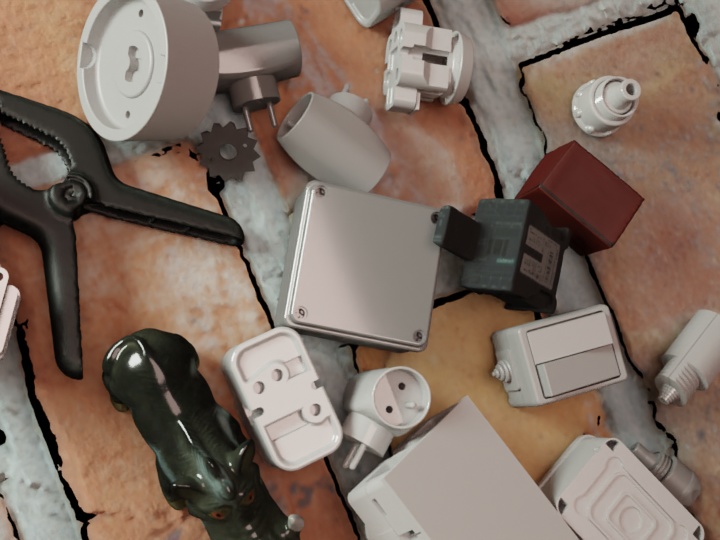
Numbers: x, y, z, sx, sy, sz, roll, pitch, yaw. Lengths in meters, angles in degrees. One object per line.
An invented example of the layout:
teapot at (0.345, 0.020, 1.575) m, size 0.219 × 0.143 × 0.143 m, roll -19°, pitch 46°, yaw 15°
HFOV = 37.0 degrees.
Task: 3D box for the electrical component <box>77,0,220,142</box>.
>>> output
electrical component at (-0.143, -0.142, 0.755) m, size 0.060 × 0.108 × 0.108 m, roll 0°, pitch 81°, yaw -47°

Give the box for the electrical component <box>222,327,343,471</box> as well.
electrical component at (-0.058, 0.092, 0.768) m, size 0.054 × 0.059 × 0.095 m, roll -24°, pitch 89°, yaw -18°

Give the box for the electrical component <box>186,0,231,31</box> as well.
electrical component at (-0.118, -0.208, 0.796) m, size 0.048 × 0.055 × 0.066 m, roll 5°, pitch 81°, yaw -15°

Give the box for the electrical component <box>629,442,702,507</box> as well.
electrical component at (0.240, 0.161, 0.855) m, size 0.061 × 0.035 × 0.035 m, roll 42°, pitch 74°, yaw -4°

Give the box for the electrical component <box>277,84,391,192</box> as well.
electrical component at (-0.014, -0.107, 0.815) m, size 0.077 × 0.043 × 0.079 m, roll 35°, pitch 55°, yaw -21°

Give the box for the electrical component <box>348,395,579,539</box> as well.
electrical component at (0.088, 0.200, 0.768) m, size 0.186 × 0.060 × 0.105 m, roll 52°, pitch 48°, yaw 1°

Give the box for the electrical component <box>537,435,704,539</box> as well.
electrical component at (0.194, 0.190, 0.826) m, size 0.113 × 0.057 × 0.078 m, roll 46°, pitch 73°, yaw -5°

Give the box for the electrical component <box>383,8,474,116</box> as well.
electrical component at (0.053, -0.159, 0.836) m, size 0.057 × 0.058 × 0.078 m, roll 6°, pitch 84°, yaw -13°

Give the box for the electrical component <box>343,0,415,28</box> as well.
electrical component at (0.008, -0.247, 0.838) m, size 0.059 × 0.054 × 0.095 m, roll -34°, pitch 92°, yaw -17°

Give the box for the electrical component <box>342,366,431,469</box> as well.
electrical component at (0.010, 0.108, 0.775) m, size 0.043 × 0.077 × 0.079 m, roll 32°, pitch 75°, yaw -10°

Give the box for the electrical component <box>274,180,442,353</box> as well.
electrical component at (0.000, 0.000, 0.799) m, size 0.109 × 0.056 × 0.108 m, roll 12°, pitch 79°, yaw -14°

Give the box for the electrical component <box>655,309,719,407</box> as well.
electrical component at (0.268, 0.076, 0.871) m, size 0.043 × 0.043 × 0.081 m, roll 44°, pitch 73°, yaw -6°

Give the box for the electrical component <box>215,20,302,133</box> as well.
electrical component at (-0.082, -0.142, 0.802) m, size 0.077 × 0.044 × 0.079 m, roll -13°, pitch 86°, yaw -17°

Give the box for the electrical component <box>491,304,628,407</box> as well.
electrical component at (0.149, 0.068, 0.829) m, size 0.096 × 0.061 × 0.061 m, roll -14°, pitch 86°, yaw -17°

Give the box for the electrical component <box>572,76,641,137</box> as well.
electrical component at (0.205, -0.137, 0.873) m, size 0.048 × 0.062 × 0.048 m, roll 2°, pitch 81°, yaw -15°
